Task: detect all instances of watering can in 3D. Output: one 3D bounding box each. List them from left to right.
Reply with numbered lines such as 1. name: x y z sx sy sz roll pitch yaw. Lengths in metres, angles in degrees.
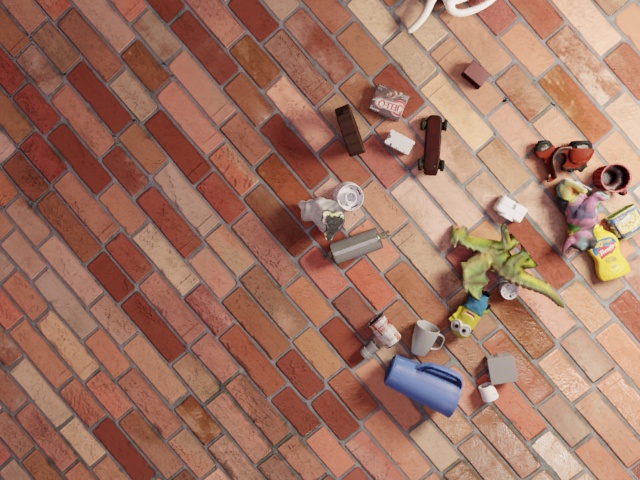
1. watering can: 0.414 -0.816 1.649 0.347 0.224 0.104 -20 1 6

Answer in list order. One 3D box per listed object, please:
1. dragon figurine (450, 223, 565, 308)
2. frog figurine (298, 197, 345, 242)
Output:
1. dragon figurine: 0.576 0.103 1.678 0.241 0.414 0.122 -36 -12 10
2. frog figurine: 0.005 -0.087 1.734 0.123 0.134 0.162 -39 41 -12
